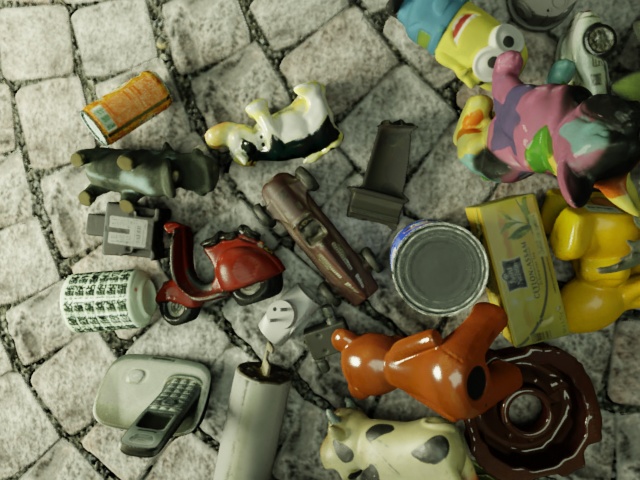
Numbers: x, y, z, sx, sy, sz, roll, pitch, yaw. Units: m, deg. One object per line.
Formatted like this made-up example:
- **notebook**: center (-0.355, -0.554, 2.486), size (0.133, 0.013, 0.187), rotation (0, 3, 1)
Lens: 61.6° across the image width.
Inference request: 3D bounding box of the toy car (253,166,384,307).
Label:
- **toy car**: center (-0.001, -0.002, 0.699), size (0.089, 0.053, 0.202), rotation (-38, 88, 4)

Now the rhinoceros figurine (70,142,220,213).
- **rhinoceros figurine**: center (-0.224, -0.084, 0.694), size (0.191, 0.112, 0.073), rotation (4, 110, 18)

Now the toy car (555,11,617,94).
- **toy car**: center (0.319, -0.168, 0.643), size (0.056, 0.073, 0.201), rotation (-8, 92, 5)

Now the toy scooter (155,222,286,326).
- **toy scooter**: center (-0.142, 0.029, 0.706), size (0.184, 0.075, 0.135), rotation (-16, 90, 11)

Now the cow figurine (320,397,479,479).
- **cow figurine**: center (0.083, 0.258, 0.662), size (0.195, 0.085, 0.127), rotation (-18, 82, 31)

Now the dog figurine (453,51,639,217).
- **dog figurine**: center (0.237, -0.091, 0.562), size (0.108, 0.219, 0.191), rotation (9, 136, -18)

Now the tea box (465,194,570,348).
- **tea box**: center (0.236, 0.033, 0.652), size (0.068, 0.098, 0.169), rotation (-16, 90, 6)

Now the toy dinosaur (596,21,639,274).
- **toy dinosaur**: center (0.424, -0.153, 0.579), size (0.198, 0.105, 0.471), rotation (24, 76, -4)

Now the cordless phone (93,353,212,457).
- **cordless phone**: center (-0.226, 0.215, 0.668), size (0.147, 0.184, 0.088), rotation (6, 98, 5)

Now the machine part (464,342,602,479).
- **machine part**: center (0.260, 0.213, 0.681), size (0.179, 0.056, 0.179), rotation (0, 92, 6)

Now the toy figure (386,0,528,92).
- **toy figure**: center (0.169, -0.253, 0.653), size (0.180, 0.089, 0.082), rotation (37, 125, 12)

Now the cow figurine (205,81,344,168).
- **cow figurine**: center (-0.059, -0.132, 0.692), size (0.167, 0.068, 0.098), rotation (-21, 97, 8)

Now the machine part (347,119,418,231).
- **machine part**: center (0.083, -0.088, 0.692), size (0.084, 0.039, 0.138), rotation (17, 96, 10)

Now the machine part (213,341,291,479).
- **machine part**: center (-0.090, 0.252, 0.710), size (0.079, 0.079, 0.243), rotation (11, 94, 5)

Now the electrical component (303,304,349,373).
- **electrical component**: center (0.009, 0.130, 0.710), size (0.063, 0.021, 0.093), rotation (-19, 108, 7)

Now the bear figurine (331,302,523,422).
- **bear figurine**: center (0.118, 0.145, 0.647), size (0.132, 0.196, 0.120), rotation (-29, 106, -34)

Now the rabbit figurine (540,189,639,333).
- **rabbit figurine**: center (0.338, 0.032, 0.649), size (0.162, 0.122, 0.173), rotation (3, 108, -3)

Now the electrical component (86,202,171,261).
- **electrical component**: center (-0.267, -0.016, 0.729), size (0.119, 0.048, 0.074), rotation (11, 94, 4)
